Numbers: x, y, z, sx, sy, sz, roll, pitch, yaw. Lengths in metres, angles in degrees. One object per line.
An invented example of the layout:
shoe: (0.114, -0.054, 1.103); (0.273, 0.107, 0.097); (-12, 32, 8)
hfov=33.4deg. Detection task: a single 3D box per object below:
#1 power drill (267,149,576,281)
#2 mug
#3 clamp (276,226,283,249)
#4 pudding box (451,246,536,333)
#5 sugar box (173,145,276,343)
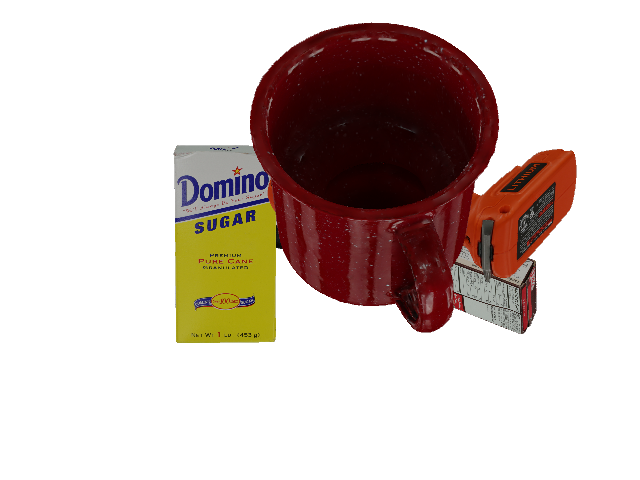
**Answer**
power drill: (0.082, -0.052, 0.766); (0.188, 0.057, 0.184); (19, 46, 32)
mug: (0.025, -0.016, 0.425); (0.093, 0.117, 0.081); (-19, -30, -9)
clamp: (0.028, 0.004, 1.262); (0.210, 0.036, 0.164); (32, 39, 23)
pudding box: (0.155, 0.038, 1.050); (0.114, 0.039, 0.090); (20, -30, 24)
sugar box: (-0.086, 0.003, 0.966); (0.093, 0.176, 0.048); (-1, 14, -5)
